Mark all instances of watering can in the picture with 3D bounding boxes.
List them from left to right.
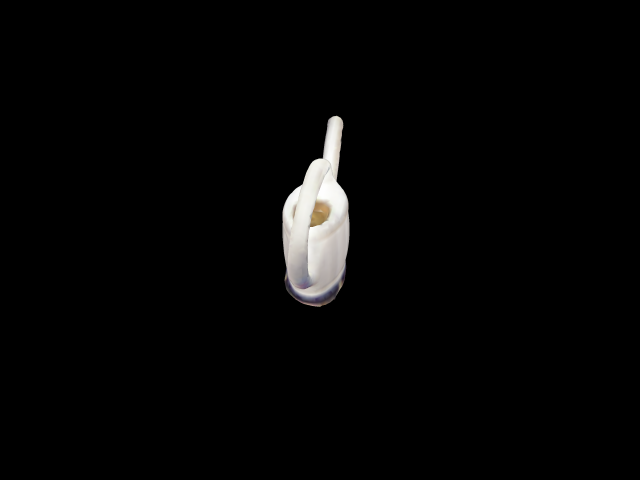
[{"bbox_3d":[0.003,-0.043,0.850,0.104,0.219,0.356,7,41,9],"label":"watering can"}]
